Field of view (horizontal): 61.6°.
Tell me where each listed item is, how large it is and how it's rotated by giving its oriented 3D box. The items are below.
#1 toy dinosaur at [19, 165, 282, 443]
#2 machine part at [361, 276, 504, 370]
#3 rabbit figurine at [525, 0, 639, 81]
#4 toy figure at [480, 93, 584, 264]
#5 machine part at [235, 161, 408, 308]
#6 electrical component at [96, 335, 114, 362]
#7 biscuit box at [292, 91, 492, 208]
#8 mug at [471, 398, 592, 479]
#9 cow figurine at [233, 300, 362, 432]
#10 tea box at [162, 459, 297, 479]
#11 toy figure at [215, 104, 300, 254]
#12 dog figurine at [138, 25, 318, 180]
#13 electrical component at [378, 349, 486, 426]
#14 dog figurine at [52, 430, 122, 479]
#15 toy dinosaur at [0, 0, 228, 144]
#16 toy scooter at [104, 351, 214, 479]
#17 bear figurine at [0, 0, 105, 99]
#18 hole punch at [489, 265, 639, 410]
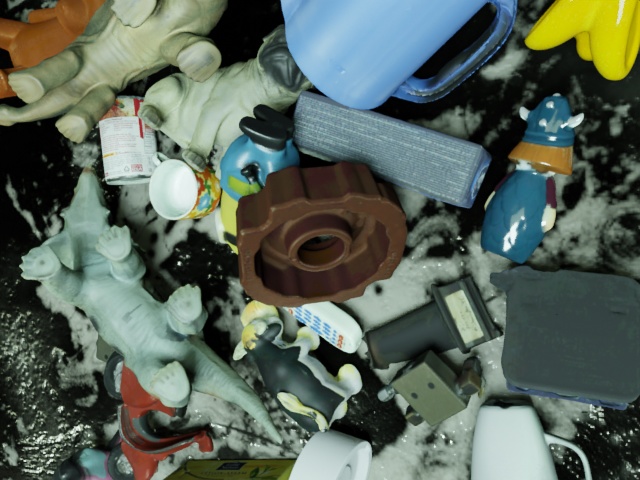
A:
[{"bbox_3d":[-0.204,0.092,0.627,0.131,0.192,0.405,-40,82,-16],"label":"toy dinosaur"},{"bbox_3d":[0.110,0.094,0.559,0.139,0.039,0.084,-30,90,21],"label":"machine part"},{"bbox_3d":[0.226,-0.215,0.412,0.122,0.173,0.162,31,101,15],"label":"rabbit figurine"},{"bbox_3d":[0.196,-0.057,0.499,0.064,0.058,0.154,22,97,15],"label":"toy figure"},{"bbox_3d":[-0.001,-0.002,0.531,0.179,0.179,0.056,-32,47,23],"label":"machine part"},{"bbox_3d":[-0.283,0.150,0.745,0.063,0.021,0.094,11,99,24],"label":"electrical component"},{"bbox_3d":[0.068,-0.093,0.551,0.203,0.059,0.062,24,102,21],"label":"biscuit box"},{"bbox_3d":[0.193,0.207,0.507,0.110,0.080,0.107,-10,81,29],"label":"mug"},{"bbox_3d":[-0.040,0.138,0.596,0.167,0.098,0.068,40,114,16],"label":"cow figurine"},{"bbox_3d":[-0.105,0.326,0.653,0.170,0.068,0.098,-9,90,23],"label":"tea box"},{"bbox_3d":[-0.064,-0.049,0.569,0.089,0.082,0.180,45,140,21],"label":"toy figure"},{"bbox_3d":[-0.099,-0.178,0.611,0.172,0.121,0.190,41,94,12],"label":"dog figurine"},{"bbox_3d":[0.117,0.150,0.542,0.078,0.045,0.102,42,126,7],"label":"electrical component"},{"bbox_3d":[-0.261,0.369,0.714,0.108,0.191,0.219,-43,43,24],"label":"dog figurine"},{"bbox_3d":[-0.165,-0.240,0.571,0.472,0.199,0.104,-24,128,10],"label":"toy dinosaur"},{"bbox_3d":[-0.201,0.218,0.685,0.135,0.075,0.183,-3,86,10],"label":"toy scooter"},{"bbox_3d":[-0.332,-0.263,0.684,0.196,0.132,0.120,-17,92,30],"label":"bear figurine"},{"bbox_3d":[0.227,0.091,0.489,0.142,0.092,0.116,3,64,26],"label":"hole punch"}]
